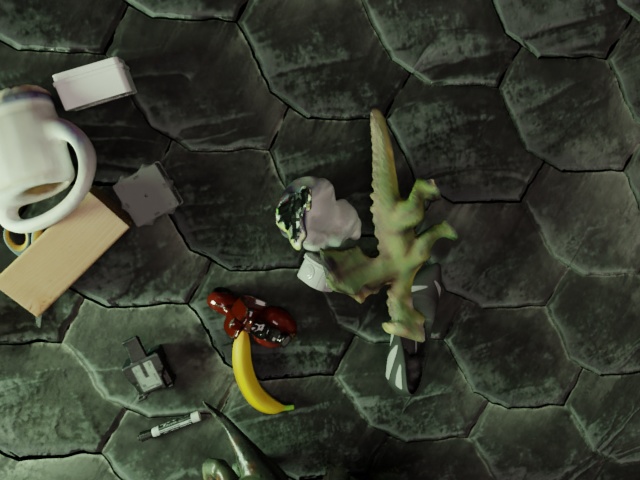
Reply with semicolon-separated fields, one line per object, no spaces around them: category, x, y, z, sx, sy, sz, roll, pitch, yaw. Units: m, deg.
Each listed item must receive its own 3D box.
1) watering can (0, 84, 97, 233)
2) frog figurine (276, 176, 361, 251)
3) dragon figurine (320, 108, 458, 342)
watering can;-0.507;-0.111;0.830;0.345;0.104;0.225;-19;84;18
frog figurine;0.003;-0.048;0.957;0.160;0.122;0.137;-2;92;-46
dragon figurine;0.105;-0.001;0.916;0.246;0.122;0.406;-36;105;-25
